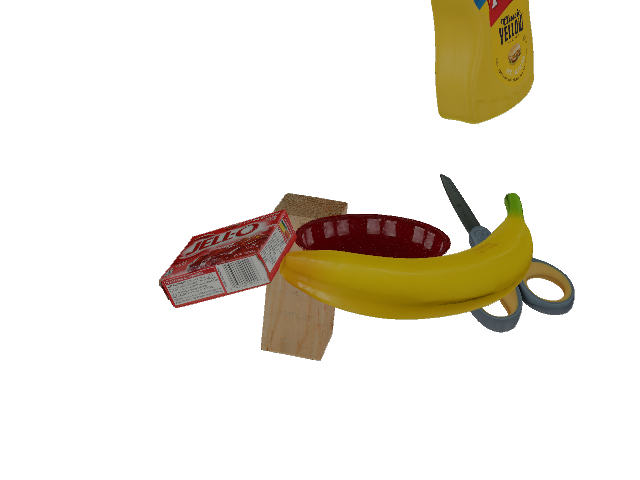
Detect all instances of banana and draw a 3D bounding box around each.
[{"bbox_3d":[0.069,0.019,0.667,0.197,0.037,0.070,-13,48,-34],"label":"banana"}]

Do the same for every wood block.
[{"bbox_3d":[-0.023,0.049,1.486,0.090,0.206,0.090,10,22,8],"label":"wood block"}]

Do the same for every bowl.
[{"bbox_3d":[0.053,0.021,1.104,0.162,0.055,0.162,1,18,-1],"label":"bowl"}]

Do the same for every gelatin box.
[{"bbox_3d":[-0.070,0.013,0.818,0.089,0.030,0.073,-15,22,24],"label":"gelatin box"}]

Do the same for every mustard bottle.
[{"bbox_3d":[0.116,-0.188,0.771,0.058,0.191,0.096,18,40,37],"label":"mustard bottle"}]

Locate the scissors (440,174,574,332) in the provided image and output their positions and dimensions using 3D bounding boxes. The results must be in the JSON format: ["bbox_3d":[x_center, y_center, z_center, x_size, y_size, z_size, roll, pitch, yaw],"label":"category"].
[{"bbox_3d":[0.155,0.004,0.897,0.096,0.016,0.201,2,39,0],"label":"scissors"}]
